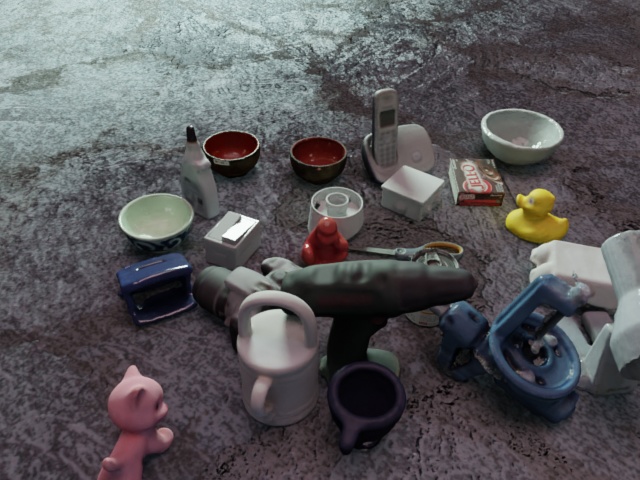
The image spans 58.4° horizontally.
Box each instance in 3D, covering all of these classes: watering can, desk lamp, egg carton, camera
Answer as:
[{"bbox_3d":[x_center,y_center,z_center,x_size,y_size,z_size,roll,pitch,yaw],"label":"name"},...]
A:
[{"bbox_3d":[-0.051,0.127,0.703,0.101,0.194,0.172,-5,41,-7],"label":"watering can"},{"bbox_3d":[0.388,0.108,0.726,0.118,0.214,0.203,-3,41,-5],"label":"desk lamp"},{"bbox_3d":[0.404,0.059,0.894,0.150,0.069,0.107,11,42,10],"label":"egg carton"},{"bbox_3d":[-0.107,0.074,0.834,0.136,0.101,0.143,24,46,24],"label":"camera"}]

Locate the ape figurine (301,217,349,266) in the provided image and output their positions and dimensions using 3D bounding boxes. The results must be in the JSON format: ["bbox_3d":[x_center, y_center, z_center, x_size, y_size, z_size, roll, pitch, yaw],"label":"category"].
[{"bbox_3d":[0.009,0.003,0.927,0.078,0.092,0.076,0,41,-1],"label":"ape figurine"}]

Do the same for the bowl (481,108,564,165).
[{"bbox_3d":[0.414,-0.204,1.196,0.167,0.075,0.167,1,41,-1],"label":"bowl"}]

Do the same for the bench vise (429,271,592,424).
[{"bbox_3d":[0.231,0.117,0.705,0.207,0.220,0.121,15,42,15],"label":"bench vise"}]

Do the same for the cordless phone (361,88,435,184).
[{"bbox_3d":[0.155,-0.208,1.106,0.148,0.185,0.094,-19,45,-22],"label":"cordless phone"}]

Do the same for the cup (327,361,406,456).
[{"bbox_3d":[0.049,0.217,0.678,0.091,0.095,0.118,15,43,15],"label":"cup"}]

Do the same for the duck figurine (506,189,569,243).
[{"bbox_3d":[0.386,-0.048,1.004,0.104,0.086,0.078,19,44,19],"label":"duck figurine"}]

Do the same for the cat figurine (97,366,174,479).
[{"bbox_3d":[-0.215,0.214,0.655,0.067,0.118,0.128,7,41,7],"label":"cat figurine"}]

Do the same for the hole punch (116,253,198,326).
[{"bbox_3d":[-0.248,0.059,0.854,0.109,0.091,0.100,-18,45,-22],"label":"hole punch"}]

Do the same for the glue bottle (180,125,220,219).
[{"bbox_3d":[-0.215,-0.122,1.002,0.078,0.173,0.037,31,49,30],"label":"glue bottle"}]

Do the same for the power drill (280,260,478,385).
[{"bbox_3d":[0.065,0.105,0.721,0.229,0.208,0.075,5,41,4],"label":"power drill"}]
